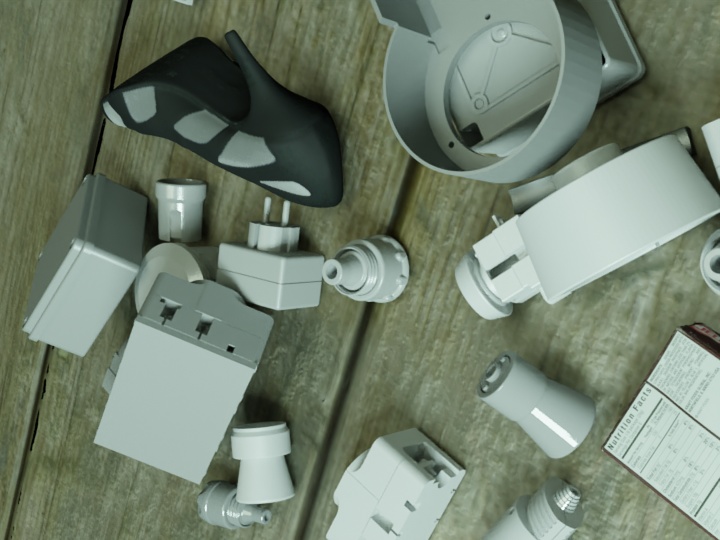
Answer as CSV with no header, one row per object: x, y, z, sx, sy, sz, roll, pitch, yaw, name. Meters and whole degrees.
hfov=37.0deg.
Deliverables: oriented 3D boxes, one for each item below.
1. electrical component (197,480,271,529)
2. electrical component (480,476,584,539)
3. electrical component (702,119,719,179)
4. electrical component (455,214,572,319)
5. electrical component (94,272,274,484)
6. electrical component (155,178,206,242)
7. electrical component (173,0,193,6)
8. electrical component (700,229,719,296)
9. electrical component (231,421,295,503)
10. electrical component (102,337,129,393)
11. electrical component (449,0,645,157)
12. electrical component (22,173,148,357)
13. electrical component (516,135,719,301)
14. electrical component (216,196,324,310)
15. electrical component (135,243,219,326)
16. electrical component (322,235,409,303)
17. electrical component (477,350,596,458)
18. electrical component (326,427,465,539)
-0.096,0.185,0.837,0.061,0.035,0.035,7,97,35,electrical component
0.109,0.163,0.670,0.043,0.043,0.081,49,119,25,electrical component
0.232,-0.072,0.559,0.089,0.050,0.055,-23,78,36,electrical component
0.094,0.000,0.674,0.055,0.048,0.066,-35,71,26,electrical component
-0.132,0.080,0.801,0.089,0.061,0.150,23,132,-6,electrical component
-0.143,-0.048,0.860,0.040,0.040,0.046,12,105,37,electrical component
-0.178,-0.265,0.860,0.121,0.063,0.078,25,107,34,electrical component
0.204,-0.004,0.577,0.048,0.062,0.048,2,94,38,electrical component
-0.073,0.144,0.811,0.045,0.045,0.055,-6,88,38,electrical component
-0.180,0.085,0.891,0.066,0.048,0.055,42,124,29,electrical component
0.099,-0.140,0.655,0.109,0.056,0.108,-30,74,35,electrical component
-0.224,-0.005,0.884,0.108,0.056,0.108,-52,27,27,electrical component
0.138,-0.034,0.593,0.108,0.108,0.060,-33,81,34,electrical component
-0.065,-0.015,0.795,0.066,0.047,0.076,13,100,36,electrical component
-0.135,0.018,0.849,0.080,0.051,0.080,2,94,38,electrical component
0.000,0.000,0.736,0.048,0.062,0.048,2,94,38,electrical component
0.104,0.079,0.651,0.065,0.044,0.044,36,121,-14,electrical component
0.021,0.157,0.734,0.056,0.050,0.089,38,114,30,electrical component
